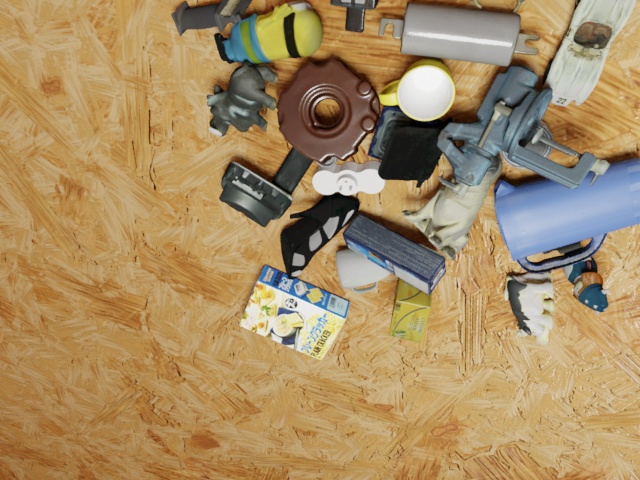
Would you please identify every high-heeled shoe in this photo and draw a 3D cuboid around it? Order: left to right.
[{"bbox_3d":[-0.002,-0.003,1.121,0.145,0.086,0.248,-10,146,-15],"label":"high-heeled shoe"}]

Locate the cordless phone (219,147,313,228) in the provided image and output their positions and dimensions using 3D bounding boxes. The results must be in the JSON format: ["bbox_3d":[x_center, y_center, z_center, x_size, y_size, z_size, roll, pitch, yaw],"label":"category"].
[{"bbox_3d":[-0.101,-0.132,1.046,0.146,0.089,0.184,32,114,-7],"label":"cordless phone"}]

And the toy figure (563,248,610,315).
[{"bbox_3d":[0.481,0.074,0.976,0.058,0.154,0.064,-18,119,22],"label":"toy figure"}]

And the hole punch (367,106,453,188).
[{"bbox_3d":[0.153,-0.170,0.948,0.116,0.092,0.142,2,127,-22],"label":"hole punch"}]

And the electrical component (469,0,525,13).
[{"bbox_3d":[0.263,-0.380,0.785,0.102,0.045,0.078,11,127,7],"label":"electrical component"}]

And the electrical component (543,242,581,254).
[{"bbox_3d":[0.457,-0.008,1.008,0.094,0.021,0.063,-23,115,28],"label":"electrical component"}]

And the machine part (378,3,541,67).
[{"bbox_3d":[0.212,-0.316,0.824,0.243,0.079,0.079,10,126,9],"label":"machine part"}]

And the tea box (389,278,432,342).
[{"bbox_3d":[0.184,0.107,1.068,0.068,0.170,0.098,12,128,8],"label":"tea box"}]

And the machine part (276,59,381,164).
[{"bbox_3d":[0.012,-0.218,0.919,0.179,0.056,0.179,2,101,10],"label":"machine part"}]

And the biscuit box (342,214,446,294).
[{"bbox_3d":[0.139,0.023,1.026,0.203,0.063,0.059,31,161,29],"label":"biscuit box"}]

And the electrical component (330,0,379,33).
[{"bbox_3d":[0.054,-0.382,0.838,0.075,0.048,0.119,13,125,7],"label":"electrical component"}]

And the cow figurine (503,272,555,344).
[{"bbox_3d":[0.425,0.143,1.093,0.098,0.068,0.167,0,121,21],"label":"cow figurine"}]

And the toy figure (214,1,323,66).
[{"bbox_3d":[-0.082,-0.332,0.887,0.180,0.082,0.089,-13,119,20],"label":"toy figure"}]

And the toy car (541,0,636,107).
[{"bbox_3d":[0.399,-0.295,0.802,0.074,0.056,0.201,15,126,4],"label":"toy car"}]

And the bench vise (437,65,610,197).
[{"bbox_3d":[0.311,-0.141,0.828,0.241,0.128,0.223,32,93,21],"label":"bench vise"}]

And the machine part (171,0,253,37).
[{"bbox_3d":[-0.180,-0.376,0.893,0.139,0.084,0.039,1,150,24],"label":"machine part"}]

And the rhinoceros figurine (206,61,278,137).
[{"bbox_3d":[-0.143,-0.237,0.946,0.112,0.073,0.190,8,161,-24],"label":"rhinoceros figurine"}]

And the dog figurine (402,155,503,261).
[{"bbox_3d":[0.266,-0.069,0.984,0.190,0.172,0.121,-46,71,8],"label":"dog figurine"}]

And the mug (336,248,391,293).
[{"bbox_3d":[0.095,0.064,1.118,0.107,0.081,0.109,-12,116,11],"label":"mug"}]
